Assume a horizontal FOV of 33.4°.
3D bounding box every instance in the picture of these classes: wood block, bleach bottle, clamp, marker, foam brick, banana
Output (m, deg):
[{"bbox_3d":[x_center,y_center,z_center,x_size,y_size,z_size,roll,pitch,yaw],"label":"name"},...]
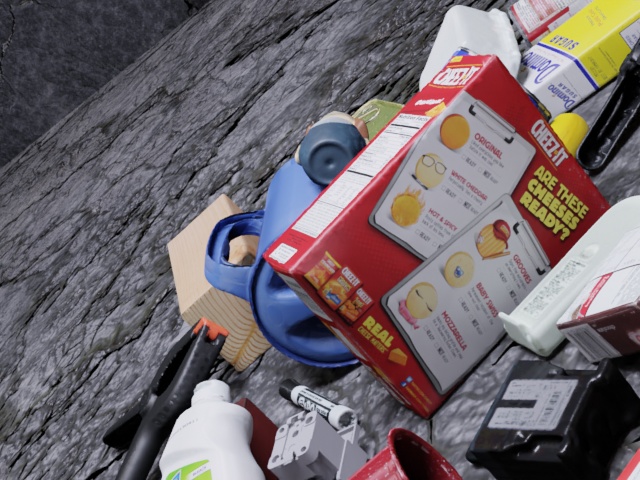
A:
[{"bbox_3d":[-0.092,0.039,1.116,0.091,0.090,0.206,-41,22,4],"label":"wood block"},{"bbox_3d":[-0.069,0.197,0.734,0.103,0.068,0.251,-34,36,23],"label":"bleach bottle"},{"bbox_3d":[-0.152,0.167,1.000,0.210,0.036,0.164,-53,21,20],"label":"clamp"},{"bbox_3d":[0.260,-0.130,0.875,0.120,0.039,0.171,-51,0,40],"label":"clamp"},{"bbox_3d":[-0.004,0.135,0.878,0.020,0.020,0.121,-48,22,-14],"label":"marker"},{"bbox_3d":[-0.067,0.177,0.862,0.053,0.051,0.078,-34,23,21],"label":"foam brick"},{"bbox_3d":[0.175,-0.045,0.888,0.197,0.037,0.070,-50,-6,-25],"label":"banana"}]

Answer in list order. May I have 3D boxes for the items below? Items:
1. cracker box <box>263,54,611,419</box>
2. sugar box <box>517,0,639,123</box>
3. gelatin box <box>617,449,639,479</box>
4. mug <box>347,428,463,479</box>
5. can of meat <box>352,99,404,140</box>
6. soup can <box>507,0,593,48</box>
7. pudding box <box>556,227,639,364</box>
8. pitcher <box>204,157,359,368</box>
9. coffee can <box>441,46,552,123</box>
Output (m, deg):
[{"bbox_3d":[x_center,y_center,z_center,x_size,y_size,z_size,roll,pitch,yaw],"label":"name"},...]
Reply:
[{"bbox_3d":[0.088,-0.004,0.782,0.213,0.164,0.072,-47,24,-9],"label":"cracker box"},{"bbox_3d":[0.257,-0.184,0.987,0.176,0.048,0.093,-35,22,16],"label":"sugar box"},{"bbox_3d":[0.204,0.116,0.537,0.073,0.030,0.089,-48,22,-18],"label":"gelatin box"},{"bbox_3d":[0.050,0.181,0.624,0.081,0.093,0.117,-43,57,13],"label":"mug"},{"bbox_3d":[0.075,-0.090,1.075,0.057,0.084,0.102,-45,22,-5],"label":"can of meat"},{"bbox_3d":[0.248,-0.233,1.064,0.102,0.068,0.068,-33,23,21],"label":"soup can"},{"bbox_3d":[0.202,0.026,0.652,0.090,0.039,0.114,-48,2,-17],"label":"pudding box"},{"bbox_3d":[-0.006,0.001,0.971,0.145,0.149,0.243,-38,18,12],"label":"pitcher"},{"bbox_3d":[0.117,-0.081,0.927,0.140,0.102,0.103,-52,21,4],"label":"coffee can"}]
